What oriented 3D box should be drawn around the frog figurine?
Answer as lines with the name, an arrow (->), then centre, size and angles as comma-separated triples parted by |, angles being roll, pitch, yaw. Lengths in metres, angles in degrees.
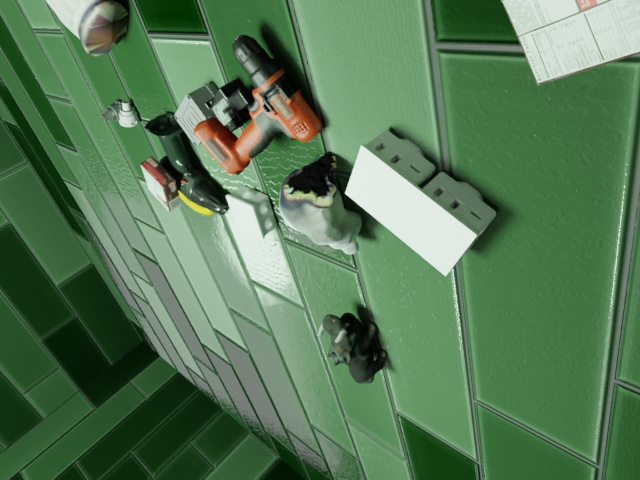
frog figurine -> 0.003, -0.043, 0.848 | 0.156, 0.123, 0.140 | 70, 179, -46

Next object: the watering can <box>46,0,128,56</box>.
watering can -> -0.468, -0.500, 0.984 | 0.224, 0.105, 0.343 | 50, 151, -2
